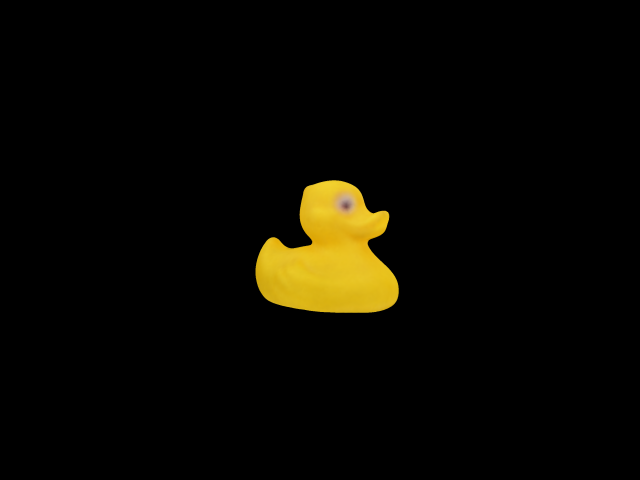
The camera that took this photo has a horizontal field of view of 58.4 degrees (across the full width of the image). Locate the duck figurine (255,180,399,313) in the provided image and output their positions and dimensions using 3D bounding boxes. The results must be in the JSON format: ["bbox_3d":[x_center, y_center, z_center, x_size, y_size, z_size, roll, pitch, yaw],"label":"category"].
[{"bbox_3d":[0.004,0.001,0.400,0.104,0.086,0.078,3,7,26],"label":"duck figurine"}]
